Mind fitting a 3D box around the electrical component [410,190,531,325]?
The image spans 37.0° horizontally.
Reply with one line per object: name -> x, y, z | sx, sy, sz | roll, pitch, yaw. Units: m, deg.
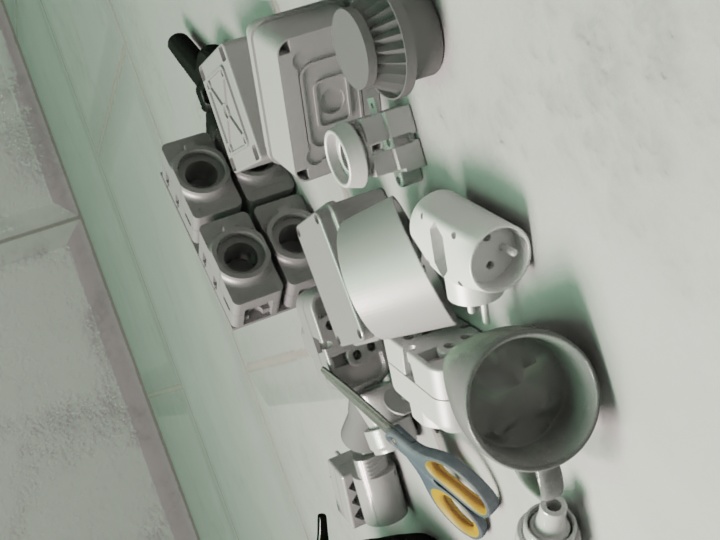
electrical component -> 0.071, -0.003, 0.678 | 0.077, 0.043, 0.079 | 38, 144, 57

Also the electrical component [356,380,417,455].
electrical component -> 0.022, 0.129, 0.943 | 0.055, 0.045, 0.045 | 69, 161, 1

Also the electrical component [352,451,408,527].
electrical component -> 0.015, 0.200, 1.034 | 0.043, 0.043, 0.081 | 19, 126, 66

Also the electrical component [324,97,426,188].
electrical component -> 0.009, -0.085, 0.749 | 0.048, 0.055, 0.066 | 9, 118, 69

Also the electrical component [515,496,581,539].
electrical component -> 0.124, 0.173, 0.708 | 0.043, 0.043, 0.062 | 52, 153, 42

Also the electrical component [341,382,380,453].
electrical component -> 0.006, 0.133, 1.001 | 0.044, 0.044, 0.065 | 54, 150, 40

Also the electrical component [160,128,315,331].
electrical component -> -0.109, -0.050, 1.031 | 0.186, 0.105, 0.060 | 62, 159, 22

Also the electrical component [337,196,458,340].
electrical component -> 0.028, -0.001, 0.748 | 0.099, 0.064, 0.099 | 53, -154, -40

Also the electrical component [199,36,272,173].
electrical component -> -0.095, -0.149, 0.968 | 0.109, 0.056, 0.108 | -4, 105, 71

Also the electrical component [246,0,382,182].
electrical component -> -0.033, -0.132, 0.783 | 0.057, 0.078, 0.113 | 42, 147, 49

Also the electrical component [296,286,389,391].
electrical component -> -0.018, 0.058, 0.968 | 0.059, 0.054, 0.095 | -3, 106, 70

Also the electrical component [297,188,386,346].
electrical component -> 0.000, 0.000, 0.855 | 0.113, 0.057, 0.078 | 69, 161, 2

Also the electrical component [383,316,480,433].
electrical component -> 0.060, 0.074, 0.767 | 0.095, 0.054, 0.059 | 34, 140, 60

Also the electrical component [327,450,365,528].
electrical component -> -0.007, 0.212, 1.103 | 0.077, 0.047, 0.065 | 37, 143, 58
